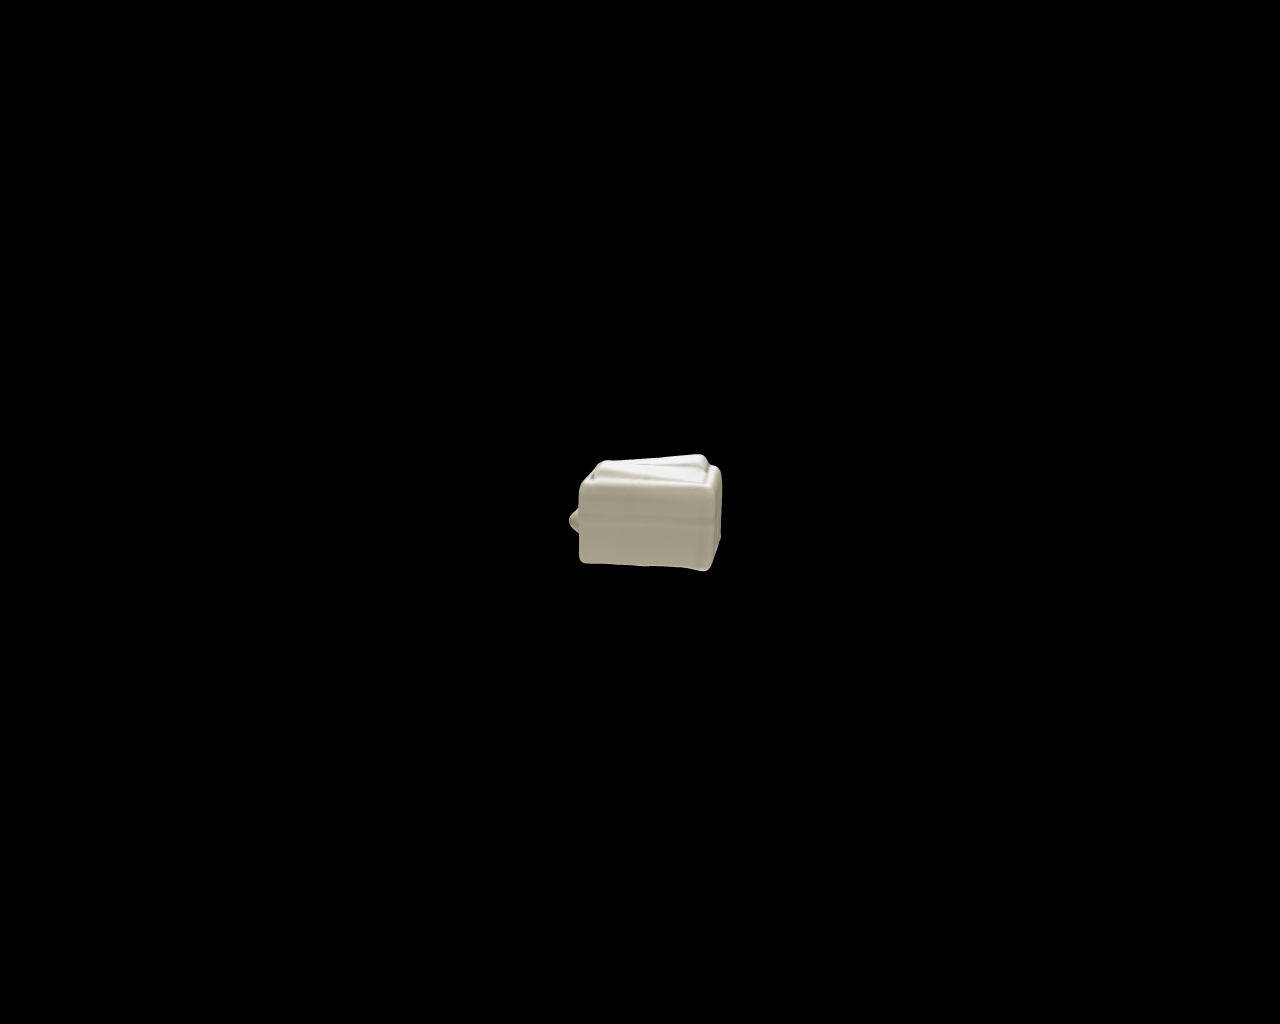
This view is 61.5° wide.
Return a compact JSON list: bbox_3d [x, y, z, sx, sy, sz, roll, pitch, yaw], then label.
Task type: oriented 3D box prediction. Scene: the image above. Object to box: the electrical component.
[{"bbox_3d":[0.001,-0.003,0.650,0.096,0.061,0.062,3,16,9],"label":"electrical component"}]
